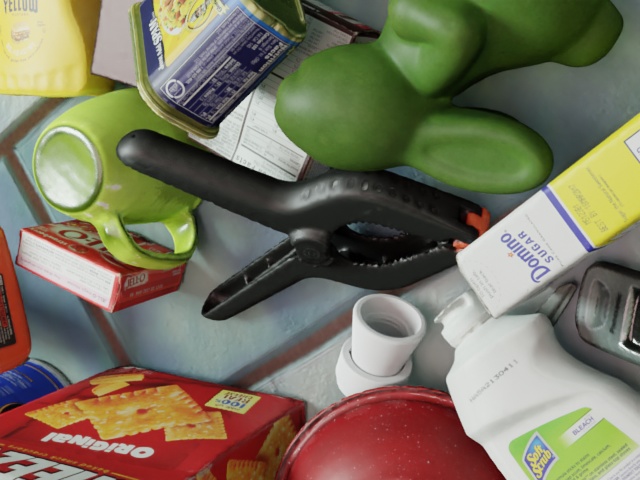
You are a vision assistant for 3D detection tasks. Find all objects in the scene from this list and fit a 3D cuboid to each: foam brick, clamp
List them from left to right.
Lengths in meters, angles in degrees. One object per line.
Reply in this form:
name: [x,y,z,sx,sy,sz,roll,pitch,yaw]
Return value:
foam brick: [-0.107,-0.139,0.686,0.051,0.052,0.078,21,108,25]
clamp: [-0.004,0.001,0.641,0.210,0.036,0.164,4,141,13]

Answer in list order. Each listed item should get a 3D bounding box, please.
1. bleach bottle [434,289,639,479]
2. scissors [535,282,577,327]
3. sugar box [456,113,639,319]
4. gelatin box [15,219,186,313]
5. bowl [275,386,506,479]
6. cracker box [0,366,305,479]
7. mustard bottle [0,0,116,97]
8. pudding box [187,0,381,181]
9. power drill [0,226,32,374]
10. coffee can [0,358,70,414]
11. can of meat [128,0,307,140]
bleach bottle: [0.161,0.123,0.569,0.103,0.068,0.251,-44,77,12]
scissors: [0.075,0.096,0.648,0.096,0.016,0.202,26,110,22]
sugar box: [0.156,-0.031,0.537,0.176,0.093,0.048,-37,80,28]
gelatin box: [-0.148,0.014,0.723,0.089,0.073,0.030,22,108,24]
bowl: [0.048,0.169,0.617,0.162,0.055,0.162,1,103,6]
cracker box: [-0.129,0.145,0.654,0.164,0.213,0.072,6,102,28]
mustard bottle: [-0.183,-0.193,0.715,0.096,0.058,0.192,7,102,33]
pudding box: [-0.023,-0.093,0.656,0.090,0.039,0.114,31,114,22]
power drill: [-0.276,0.018,0.767,0.188,0.057,0.184,10,114,55]
coffee can: [-0.252,0.151,0.765,0.103,0.140,0.103,5,101,28]
can of meat: [-0.057,-0.122,0.595,0.084,0.057,0.102,-41,42,27]
